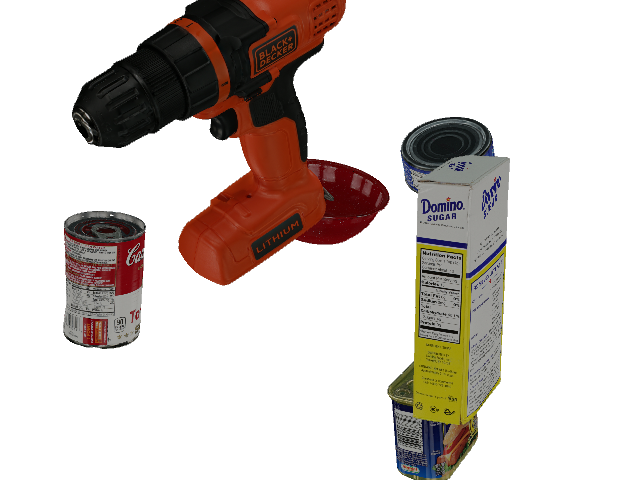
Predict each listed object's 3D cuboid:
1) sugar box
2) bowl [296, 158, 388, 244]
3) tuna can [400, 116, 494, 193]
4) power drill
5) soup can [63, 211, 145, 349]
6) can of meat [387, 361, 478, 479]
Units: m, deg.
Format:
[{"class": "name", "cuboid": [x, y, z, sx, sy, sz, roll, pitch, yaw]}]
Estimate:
[{"class": "sugar box", "cuboid": [0.100, 0.033, 0.762, 0.048, 0.176, 0.093, 5, 17, 25]}, {"class": "bowl", "cuboid": [-0.004, -0.040, 1.243, 0.162, 0.055, 0.162, 7, 27, -4]}, {"class": "tuna can", "cuboid": [0.117, -0.078, 0.983, 0.086, 0.034, 0.086, -10, 38, 7]}, {"class": "power drill", "cuboid": [-0.058, -0.060, 0.652, 0.184, 0.188, 0.057, -34, 56, -26]}, {"class": "soup can", "cuboid": [-0.187, 0.034, 0.915, 0.068, 0.102, 0.068, 6, 20, -2]}, {"class": "can of meat", "cuboid": [0.105, 0.159, 0.969, 0.058, 0.084, 0.101, 8, 24, 30]}]
